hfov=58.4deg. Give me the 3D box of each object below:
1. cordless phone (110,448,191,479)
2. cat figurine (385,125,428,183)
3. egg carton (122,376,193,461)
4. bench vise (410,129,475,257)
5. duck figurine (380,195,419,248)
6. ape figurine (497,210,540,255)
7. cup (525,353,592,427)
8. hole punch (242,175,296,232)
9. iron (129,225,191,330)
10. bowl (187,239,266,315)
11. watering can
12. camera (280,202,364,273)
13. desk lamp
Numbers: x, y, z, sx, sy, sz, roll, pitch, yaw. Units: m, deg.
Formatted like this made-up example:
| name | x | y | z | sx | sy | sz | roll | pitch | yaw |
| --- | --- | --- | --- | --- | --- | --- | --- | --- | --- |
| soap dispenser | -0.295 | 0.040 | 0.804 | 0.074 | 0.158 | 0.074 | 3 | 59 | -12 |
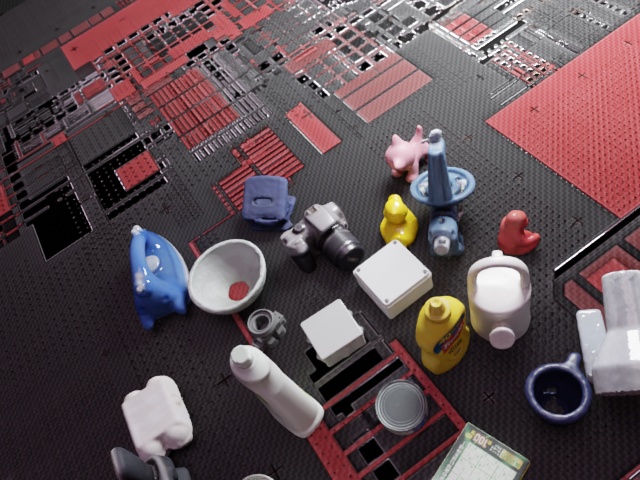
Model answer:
| name | x | y | z | sx | sy | sz | roll | pitch | yaw |
| --- | --- | --- | --- | --- | --- | --- | --- | --- | --- |
| cordless phone | -0.272 | 0.409 | 0.905 | 0.094 | 0.185 | 0.147 | -34 | 53 | -6 |
| cat figurine | 0.182 | -0.184 | 1.202 | 0.067 | 0.118 | 0.128 | 27 | 69 | 32 |
| egg carton | -0.294 | 0.325 | 1.042 | 0.107 | 0.069 | 0.150 | -34 | 53 | -6 |
| bench vise | 0.234 | -0.083 | 1.051 | 0.121 | 0.220 | 0.207 | -18 | 53 | 7 |
| duck figurine | 0.152 | -0.041 | 1.134 | 0.077 | 0.086 | 0.104 | -8 | 55 | 13 |
| ape figurine | 0.359 | -0.019 | 1.047 | 0.076 | 0.092 | 0.077 | -25 | 53 | 1 |
| cup | 0.364 | 0.234 | 0.870 | 0.091 | 0.095 | 0.118 | 23 | 66 | 30 |
| hole punch | -0.114 | -0.079 | 1.245 | 0.108 | 0.091 | 0.101 | 1 | 57 | 19 |
| iron | -0.360 | 0.051 | 1.207 | 0.118 | 0.142 | 0.257 | -25 | 53 | 1 |
| bowl | -0.178 | 0.086 | 1.164 | 0.167 | 0.075 | 0.167 | -9 | 55 | 13 |
| watering can | 0.293 | 0.091 | 0.928 | 0.101 | 0.194 | 0.172 | -21 | 53 | 4 |
| camera | 0.010 | 0.004 | 1.141 | 0.143 | 0.101 | 0.136 | -38 | 54 | -9 |
| desk lamp | 0.440 | 0.150 | 0.827 | 0.117 | 0.214 | 0.203 | -6 | 55 | 15 |
